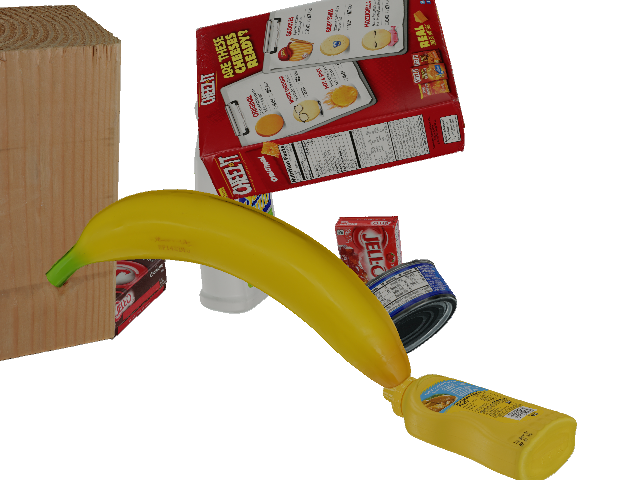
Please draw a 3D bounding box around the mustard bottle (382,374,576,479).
[{"bbox_3d":[0.138,0.169,1.016,0.192,0.058,0.096,15,22,41],"label":"mustard bottle"}]

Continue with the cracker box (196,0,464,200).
[{"bbox_3d":[0.005,-0.130,0.916,0.214,0.164,0.072,-12,-40,7],"label":"cracker box"}]

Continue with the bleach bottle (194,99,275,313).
[{"bbox_3d":[-0.095,-0.057,1.115,0.068,0.251,0.102,8,28,29],"label":"bleach bottle"}]

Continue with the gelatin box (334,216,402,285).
[{"bbox_3d":[0.060,0.015,1.289,0.073,0.089,0.030,0,29,15],"label":"gelatin box"}]

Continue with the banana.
[{"bbox_3d":[-0.041,0.016,0.554,0.198,0.070,0.037,16,11,9],"label":"banana"}]

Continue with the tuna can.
[{"bbox_3d":[0.054,0.053,0.759,0.086,0.034,0.086,-27,-25,-14],"label":"tuna can"}]

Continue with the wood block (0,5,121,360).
[{"bbox_3d":[-0.187,-0.038,0.687,0.090,0.206,0.090,-10,31,-30],"label":"wood block"}]

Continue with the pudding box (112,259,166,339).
[{"bbox_3d":[-0.194,0.035,0.863,0.114,0.039,0.090,8,25,18],"label":"pudding box"}]
